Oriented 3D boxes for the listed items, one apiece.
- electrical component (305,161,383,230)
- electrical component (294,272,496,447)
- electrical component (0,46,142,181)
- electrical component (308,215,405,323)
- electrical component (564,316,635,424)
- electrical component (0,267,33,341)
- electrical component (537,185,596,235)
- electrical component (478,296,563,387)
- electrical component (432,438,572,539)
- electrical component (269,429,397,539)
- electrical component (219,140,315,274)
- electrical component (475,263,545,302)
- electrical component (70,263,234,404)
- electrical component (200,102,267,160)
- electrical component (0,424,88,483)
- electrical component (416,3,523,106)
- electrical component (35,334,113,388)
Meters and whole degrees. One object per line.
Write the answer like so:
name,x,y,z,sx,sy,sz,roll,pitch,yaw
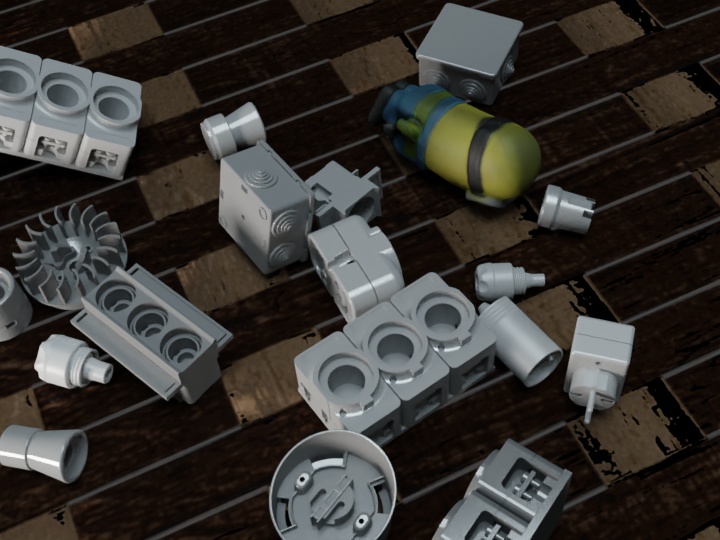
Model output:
electrical component,-0.018,-0.068,1.033,0.081,0.042,0.064,-40,58,-23
electrical component,0.031,0.079,0.911,0.150,0.061,0.089,-32,58,-18
electrical component,-0.299,-0.158,1.065,0.150,0.061,0.089,13,51,-20
electrical component,0.000,0.000,0.975,0.059,0.053,0.095,-24,56,-13
electrical component,0.195,0.090,0.891,0.047,0.065,0.076,11,56,11
electrical component,-0.332,0.030,0.978,0.055,0.047,0.055,-2,54,2
electrical component,0.195,-0.055,1.013,0.046,0.040,0.040,16,56,6
electrical component,0.132,0.058,0.931,0.043,0.043,0.081,-32,59,-18
electrical component,0.089,0.209,0.796,0.062,0.089,0.150,29,61,22
electrical component,-0.020,0.182,0.838,0.099,0.064,0.099,-2,54,2
electrical component,-0.089,-0.056,0.995,0.048,0.099,0.099,-25,55,-29
electrical component,0.136,0.010,0.971,0.061,0.035,0.035,-2,54,-1
electrical component,-0.179,0.059,0.938,0.121,0.063,0.079,33,63,24
electrical component,-0.128,-0.140,1.089,0.055,0.045,0.045,-24,56,-13
electrical component,-0.265,0.149,0.892,0.065,0.044,0.044,7,55,14
electrical component,0.115,-0.226,1.134,0.100,0.048,0.099,19,57,17
electrical component,-0.247,0.083,0.937,0.062,0.043,0.043,14,56,11
